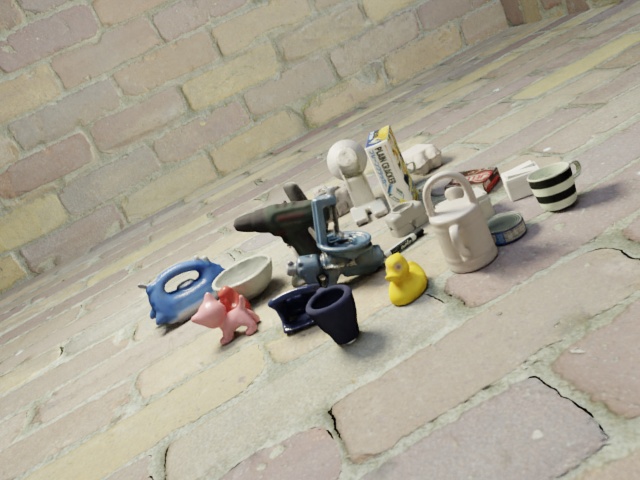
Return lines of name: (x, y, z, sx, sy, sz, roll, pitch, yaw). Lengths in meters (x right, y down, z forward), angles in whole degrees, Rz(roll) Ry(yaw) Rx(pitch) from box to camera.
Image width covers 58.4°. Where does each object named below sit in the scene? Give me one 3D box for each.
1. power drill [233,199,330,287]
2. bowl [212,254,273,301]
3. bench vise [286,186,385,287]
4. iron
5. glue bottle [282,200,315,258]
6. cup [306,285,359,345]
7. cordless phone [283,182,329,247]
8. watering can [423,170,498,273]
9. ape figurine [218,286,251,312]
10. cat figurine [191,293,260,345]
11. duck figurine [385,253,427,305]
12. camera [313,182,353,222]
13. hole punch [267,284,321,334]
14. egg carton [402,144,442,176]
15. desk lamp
power drill: (-0.069, 0.003, 1.382, 0.229, 0.209, 0.075, -21, 20, 13)
bowl: (-0.186, 0.109, 1.461, 0.167, 0.075, 0.167, -23, 19, 9)
bench vise: (0.016, 0.007, 1.244, 0.208, 0.220, 0.121, -31, 20, -14)
iron: (-0.358, 0.118, 1.555, 0.259, 0.142, 0.118, -34, 20, -22)
glue bottle: (-0.057, -0.028, 1.502, 0.078, 0.173, 0.037, -31, 20, -13)
cup: (0.028, 0.141, 1.067, 0.092, 0.095, 0.117, -29, 19, -8)
cordless phone: (-0.072, -0.080, 1.641, 0.147, 0.185, 0.094, -10, 25, 40)
watering can: (0.260, -0.045, 1.104, 0.101, 0.194, 0.172, -26, 19, 1)
ape figurine: (-0.210, 0.150, 1.356, 0.076, 0.092, 0.077, -32, 20, -18)
cat figurine: (-0.215, 0.167, 1.278, 0.127, 0.118, 0.067, -24, 19, 7)
duck figurine: (0.159, 0.065, 1.112, 0.077, 0.086, 0.105, -10, 25, 39)
camera: (0.030, -0.129, 1.768, 0.143, 0.101, 0.136, -26, 19, -1)
hole punch: (-0.049, 0.129, 1.203, 0.108, 0.091, 0.101, -23, 19, 9)
egg carton: (0.305, -0.249, 1.779, 0.107, 0.069, 0.150, -31, 19, -15)
desk lamp: (0.101, -0.177, 1.628, 0.118, 0.214, 0.203, -25, 19, 5)
